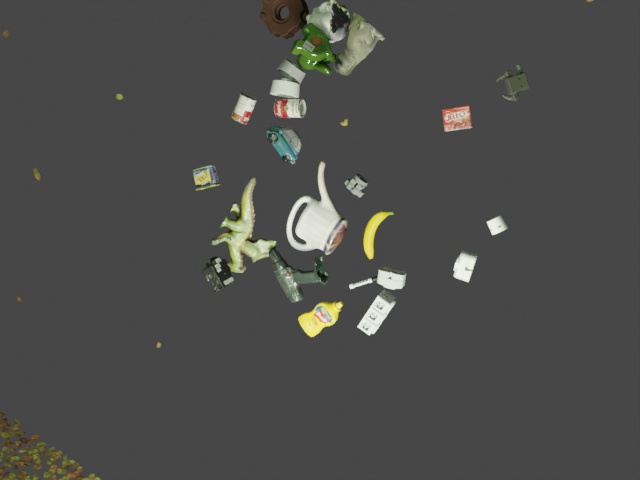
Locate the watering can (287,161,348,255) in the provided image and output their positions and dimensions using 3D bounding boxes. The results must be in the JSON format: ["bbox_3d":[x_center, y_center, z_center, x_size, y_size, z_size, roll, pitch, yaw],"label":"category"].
[{"bbox_3d":[0.006,-0.096,1.898,0.225,0.105,0.343,32,110,14],"label":"watering can"}]

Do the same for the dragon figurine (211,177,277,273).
[{"bbox_3d":[-0.279,-0.029,2.053,0.242,0.124,0.404,35,114,-5],"label":"dragon figurine"}]

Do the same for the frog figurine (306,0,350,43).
[{"bbox_3d":[0.028,-0.755,1.793,0.159,0.124,0.136,7,116,58],"label":"frog figurine"}]
